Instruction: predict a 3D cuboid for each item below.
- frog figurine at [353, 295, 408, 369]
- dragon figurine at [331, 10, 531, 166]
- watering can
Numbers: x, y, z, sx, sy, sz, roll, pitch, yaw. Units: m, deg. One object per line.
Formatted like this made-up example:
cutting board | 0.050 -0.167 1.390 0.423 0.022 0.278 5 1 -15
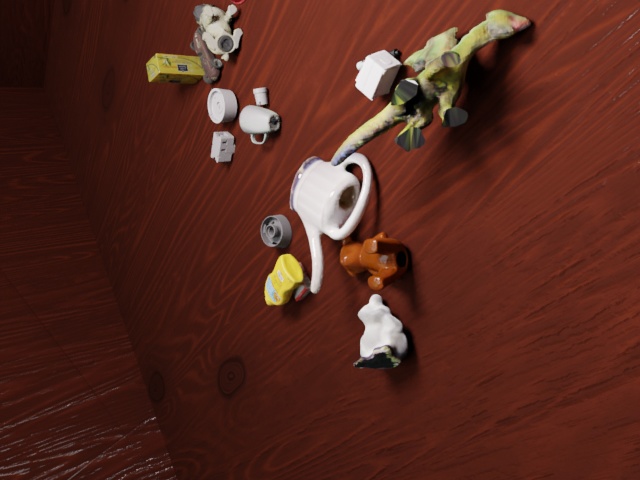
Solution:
frog figurine | 0.144 0.217 1.219 0.134 0.122 0.163 116 165 -48
dragon figurine | 0.190 -0.295 0.966 0.406 0.249 0.120 -23 121 37
watering can | 0.004 -0.064 1.265 0.227 0.103 0.345 34 101 43
